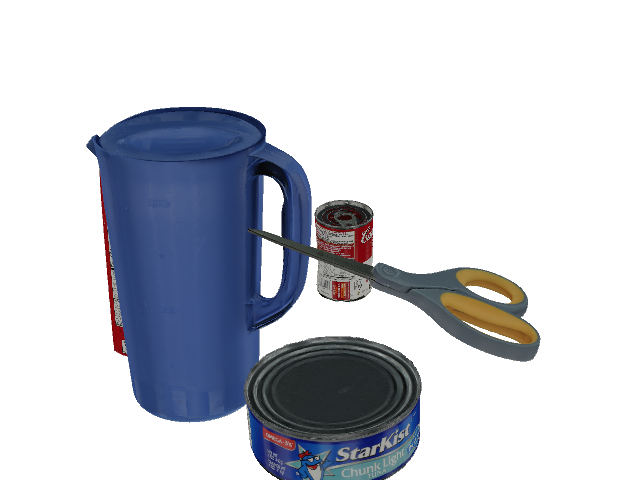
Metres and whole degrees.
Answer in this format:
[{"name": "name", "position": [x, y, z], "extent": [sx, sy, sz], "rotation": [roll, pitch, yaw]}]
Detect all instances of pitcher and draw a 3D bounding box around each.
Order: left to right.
[{"name": "pitcher", "position": [-0.097, 0.022, 0.863], "extent": [0.144, 0.243, 0.149], "rotation": [-11, 26, -22]}]

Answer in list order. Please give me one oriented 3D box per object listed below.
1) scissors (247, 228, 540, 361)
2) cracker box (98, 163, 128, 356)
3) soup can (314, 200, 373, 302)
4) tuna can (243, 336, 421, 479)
[{"name": "scissors", "position": [0.057, 0.021, 0.719], "extent": [0.202, 0.016, 0.096], "rotation": [27, 29, 14]}, {"name": "cracker box", "position": [-0.139, -0.004, 1.076], "extent": [0.072, 0.214, 0.163], "rotation": [9, 18, 35]}, {"name": "soup can", "position": [0.027, 0.013, 1.251], "extent": [0.068, 0.102, 0.068], "rotation": [-1, 29, 0]}, {"name": "tuna can", "position": [0.006, 0.083, 0.520], "extent": [0.086, 0.034, 0.086], "rotation": [-2, 26, 1]}]
